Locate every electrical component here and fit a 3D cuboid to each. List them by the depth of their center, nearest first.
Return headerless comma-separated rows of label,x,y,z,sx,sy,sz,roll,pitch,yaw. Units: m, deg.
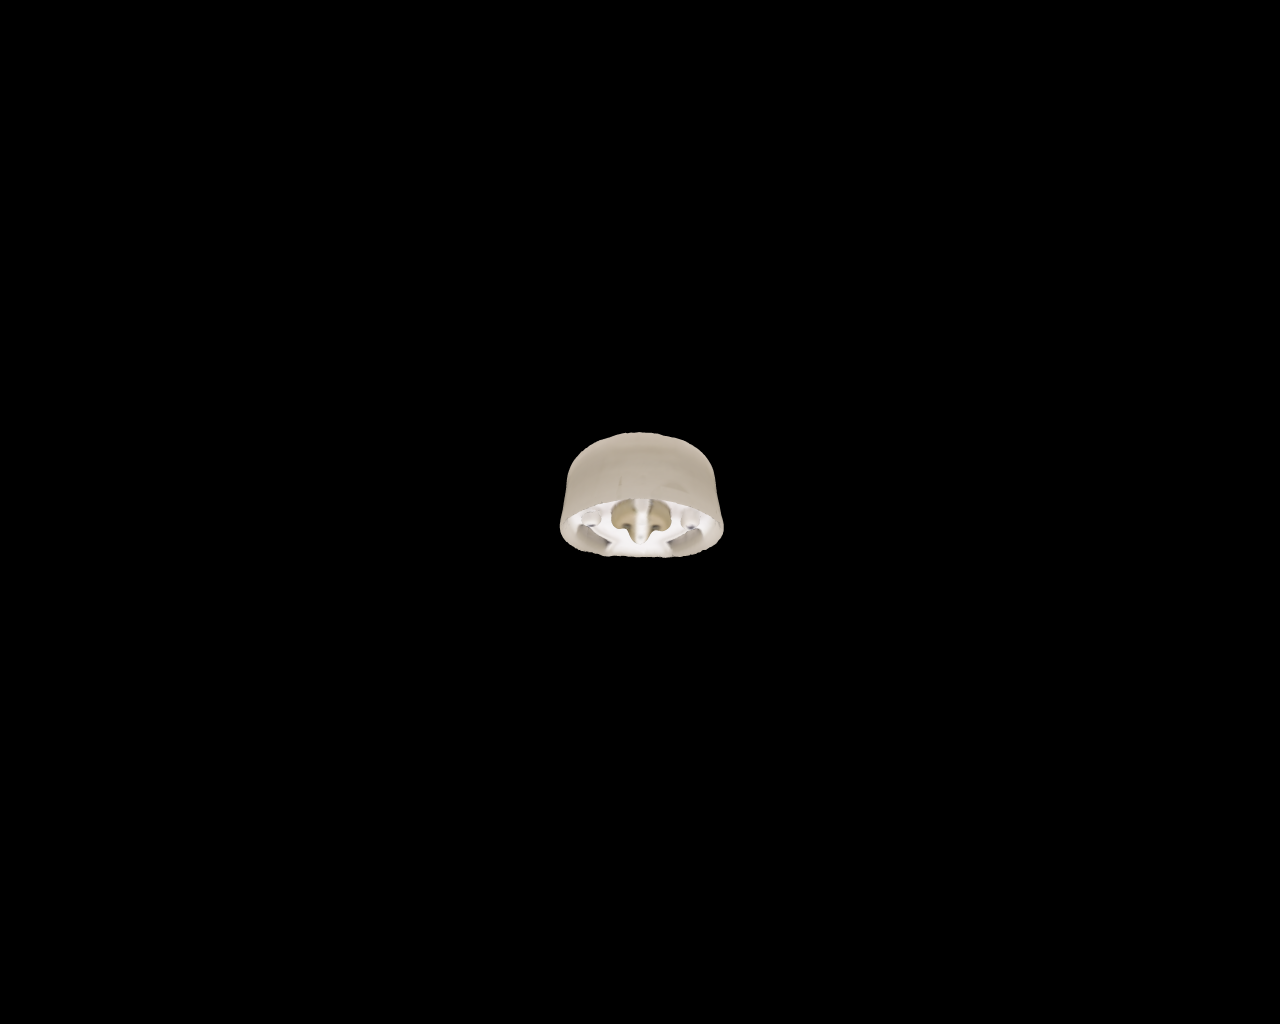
electrical component,0.001,-0.003,0.650,0.099,0.064,0.099,0,-36,0
